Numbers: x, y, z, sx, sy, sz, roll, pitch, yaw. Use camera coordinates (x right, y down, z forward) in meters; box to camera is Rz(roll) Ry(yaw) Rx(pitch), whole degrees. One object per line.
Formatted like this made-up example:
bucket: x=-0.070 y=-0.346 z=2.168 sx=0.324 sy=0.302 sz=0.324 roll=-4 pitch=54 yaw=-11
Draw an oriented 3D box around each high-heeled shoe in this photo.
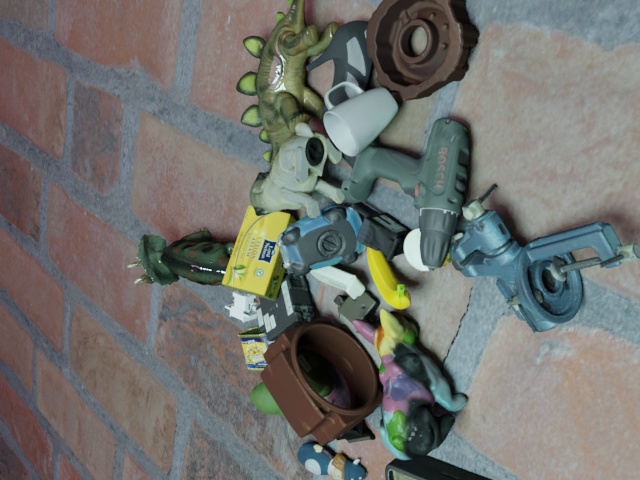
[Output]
high-heeled shoe: x=0.073 y=-0.245 z=0.937 sx=0.248 sy=0.145 sz=0.086 roll=63 pitch=168 yaw=-24

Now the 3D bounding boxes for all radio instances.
radio: x=0.227 y=0.466 z=0.927 sx=0.230 sy=0.073 sz=0.131 roll=7 pitch=103 yaw=40

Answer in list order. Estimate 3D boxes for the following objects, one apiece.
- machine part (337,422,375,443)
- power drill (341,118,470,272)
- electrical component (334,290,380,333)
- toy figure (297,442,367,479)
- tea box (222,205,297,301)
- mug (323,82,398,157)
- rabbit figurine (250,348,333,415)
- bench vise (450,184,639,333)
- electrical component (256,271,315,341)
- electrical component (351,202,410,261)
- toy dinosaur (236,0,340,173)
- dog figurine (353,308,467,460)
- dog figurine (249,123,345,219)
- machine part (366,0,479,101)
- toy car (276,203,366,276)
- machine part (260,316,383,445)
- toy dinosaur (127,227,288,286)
machine part: x=0.037 y=0.359 z=1.049 sx=0.138 sy=0.039 sz=0.084 roll=41 pitch=142 yaw=-25
power drill: x=0.134 y=-0.082 z=0.857 sx=0.208 sy=0.086 sz=0.232 roll=16 pitch=90 yaw=47
electrical component: x=0.070 y=0.130 z=1.012 sx=0.102 sy=0.045 sz=0.078 roll=33 pitch=90 yaw=29
toy figure: x=0.024 y=0.467 z=1.114 sx=0.155 sy=0.058 sz=0.064 roll=8 pitch=143 yaw=38
tea box: x=-0.116 y=0.026 z=1.068 sx=0.098 sy=0.068 sz=0.169 roll=11 pitch=76 yaw=19
mug: x=0.064 y=-0.204 z=0.861 sx=0.109 sy=0.107 sz=0.081 roll=54 pitch=163 yaw=2
rabbit figurine: x=-0.062 y=0.304 z=1.114 sx=0.170 sy=0.121 sz=0.159 roll=-41 pitch=93 yaw=23
bench vise: x=0.302 y=0.020 z=0.727 sx=0.241 sy=0.129 sz=0.223 roll=-26 pitch=90 yaw=58
electrical component: x=-0.076 y=0.143 z=1.107 sx=0.134 sy=0.058 sz=0.115 roll=-37 pitch=53 yaw=38
electrical component: x=0.100 y=-0.018 z=0.933 sx=0.119 sy=0.075 sz=0.047 roll=32 pitch=118 yaw=27
toy dinosaur: x=-0.068 y=-0.266 z=1.014 sx=0.199 sy=0.105 sz=0.470 roll=29 pitch=118 yaw=40
dog figurine: x=0.129 y=0.224 z=0.899 sx=0.108 sy=0.191 sz=0.219 roll=-33 pitch=93 yaw=46
dog figurine: x=-0.067 y=-0.124 z=0.970 sx=0.191 sy=0.121 sz=0.172 roll=8 pitch=108 yaw=40
machine part: x=0.155 y=-0.308 z=0.836 sx=0.180 sy=0.056 sz=0.179 roll=14 pitch=110 yaw=40
toy car: x=-0.002 y=-0.003 z=0.997 sx=0.103 sy=0.162 sz=0.109 roll=-130 pitch=20 yaw=-71
machine part: x=0.009 y=0.249 z=0.982 sx=0.201 sy=0.201 sz=0.087 roll=52 pitch=125 yaw=20
toy dinosaur: x=-0.264 y=0.050 z=1.181 sx=0.405 sy=0.192 sz=0.131 roll=3 pitch=103 yaw=41
